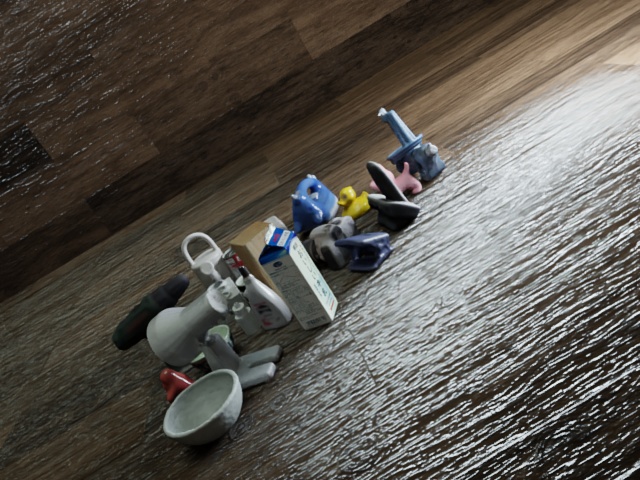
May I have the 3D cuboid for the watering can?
[{"bbox_3d":[-0.320,0.066,1.654,0.101,0.194,0.172,-41,24,-23],"label":"watering can"}]

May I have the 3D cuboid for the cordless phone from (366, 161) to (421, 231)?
[{"bbox_3d":[0.161,-0.127,1.443,0.094,0.185,0.147,-36,22,-12],"label":"cordless phone"}]

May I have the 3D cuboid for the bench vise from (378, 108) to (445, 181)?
[{"bbox_3d":[0.255,-0.279,1.601,0.206,0.220,0.122,-2,36,51],"label":"bench vise"}]

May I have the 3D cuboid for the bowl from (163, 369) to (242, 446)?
[{"bbox_3d":[-0.209,0.331,1.091,0.167,0.075,0.167,-27,22,12],"label":"bowl"}]

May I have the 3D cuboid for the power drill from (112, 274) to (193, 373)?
[{"bbox_3d":[-0.361,0.215,1.364,0.229,0.209,0.075,-32,22,-1],"label":"power drill"}]

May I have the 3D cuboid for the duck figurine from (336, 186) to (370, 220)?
[{"bbox_3d":[0.093,-0.114,1.641,0.105,0.086,0.077,-38,22,-15],"label":"duck figurine"}]

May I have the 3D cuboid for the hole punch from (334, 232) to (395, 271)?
[{"bbox_3d":[0.103,0.012,1.347,0.108,0.091,0.101,-3,35,51],"label":"hole punch"}]

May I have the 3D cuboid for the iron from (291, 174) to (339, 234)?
[{"bbox_3d":[-0.023,-0.130,1.757,0.118,0.142,0.258,-21,24,24],"label":"iron"}]

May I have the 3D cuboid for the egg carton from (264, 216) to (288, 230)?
[{"bbox_3d":[-0.154,-0.017,1.783,0.107,0.069,0.150,-34,22,-6],"label":"egg carton"}]

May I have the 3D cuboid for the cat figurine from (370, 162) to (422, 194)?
[{"bbox_3d":[0.197,-0.162,1.563,0.128,0.118,0.067,-31,22,1],"label":"cat figurine"}]

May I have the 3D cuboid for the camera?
[{"bbox_3d":[0.013,0.005,1.468,0.136,0.101,0.143,-15,27,37],"label":"camera"}]

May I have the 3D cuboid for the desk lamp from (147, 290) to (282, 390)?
[{"bbox_3d":[-0.221,0.209,1.183,0.203,0.214,0.118,-23,23,20],"label":"desk lamp"}]

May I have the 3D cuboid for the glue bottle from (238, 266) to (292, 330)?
[{"bbox_3d":[-0.136,0.128,1.302,0.078,0.173,0.037,-21,24,25],"label":"glue bottle"}]

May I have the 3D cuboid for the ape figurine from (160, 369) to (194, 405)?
[{"bbox_3d":[-0.310,0.314,1.239,0.076,0.092,0.078,-16,26,34],"label":"ape figurine"}]
